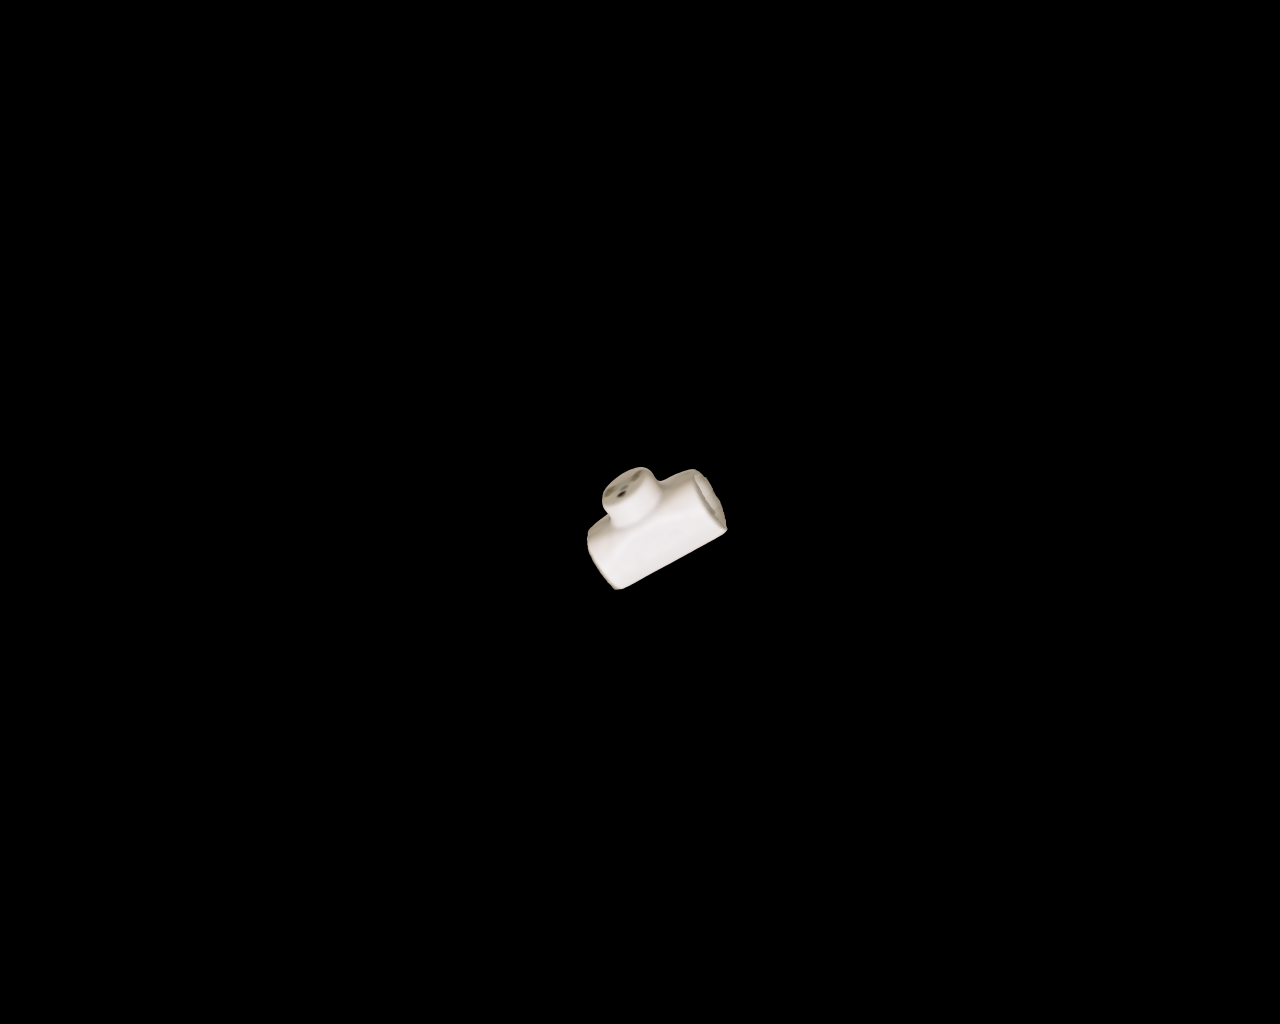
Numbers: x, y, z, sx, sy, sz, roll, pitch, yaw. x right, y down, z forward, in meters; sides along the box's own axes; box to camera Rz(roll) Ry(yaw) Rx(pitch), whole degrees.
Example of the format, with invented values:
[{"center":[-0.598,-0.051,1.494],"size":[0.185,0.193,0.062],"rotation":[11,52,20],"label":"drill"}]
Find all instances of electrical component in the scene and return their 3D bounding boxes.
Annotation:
[{"center":[0.001,-0.003,0.650],"size":[0.077,0.079,0.044],"rotation":[-30,23,14],"label":"electrical component"}]
